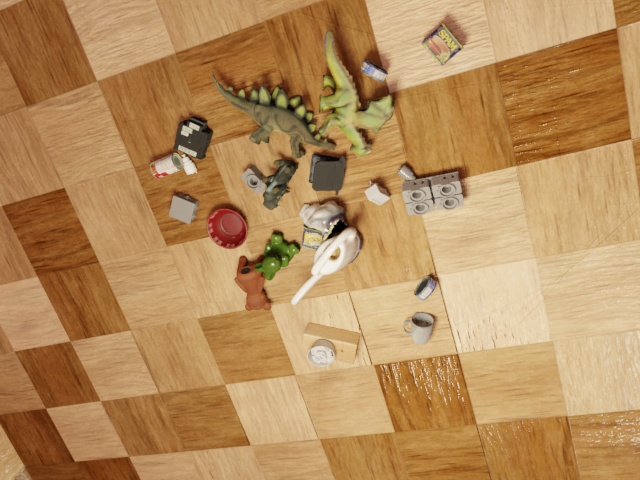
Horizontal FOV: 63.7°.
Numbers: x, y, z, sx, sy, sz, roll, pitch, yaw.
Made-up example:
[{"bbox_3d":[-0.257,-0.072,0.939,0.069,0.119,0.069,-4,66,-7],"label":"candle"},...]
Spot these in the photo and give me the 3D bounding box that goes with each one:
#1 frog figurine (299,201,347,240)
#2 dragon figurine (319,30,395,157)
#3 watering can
[{"bbox_3d":[0.005,-0.091,1.800,0.139,0.161,0.120,-40,-25,-18],"label":"frog figurine"},{"bbox_3d":[0.115,-0.437,1.621,0.243,0.400,0.125,10,38,8],"label":"dragon figurine"},{"bbox_3d":[0.031,0.078,1.801,0.105,0.342,0.226,43,27,14],"label":"watering can"}]
